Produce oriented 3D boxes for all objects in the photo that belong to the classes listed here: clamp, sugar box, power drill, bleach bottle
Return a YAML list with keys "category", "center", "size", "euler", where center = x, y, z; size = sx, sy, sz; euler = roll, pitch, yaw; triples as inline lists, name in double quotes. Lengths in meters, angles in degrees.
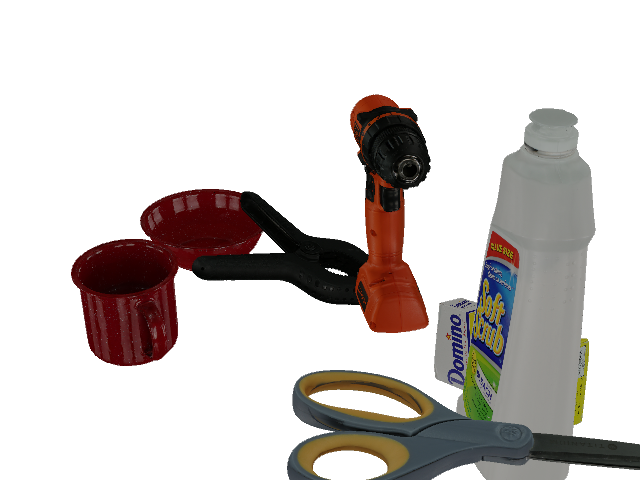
- category: "clamp"
  center: [-0.023, 0.025, 1.122]
  size: [0.210, 0.036, 0.164]
  euler: [23, 35, 12]
- category: "sugar box"
  center: [0.200, 0.129, 1.145]
  size: [0.048, 0.093, 0.177]
  euler: [-10, 18, -43]
- category: "power drill"
  center: [0.062, -0.020, 0.910]
  size: [0.057, 0.188, 0.184]
  euler: [-3, 20, -3]
- category: "bleach bottle"
  center: [0.134, 0.034, 0.685]
  size: [0.068, 0.251, 0.102]
  euler: [-3, 29, -6]

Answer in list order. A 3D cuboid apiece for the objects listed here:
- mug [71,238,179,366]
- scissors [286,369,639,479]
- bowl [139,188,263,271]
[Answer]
- category: "mug"
  center: [-0.163, 0.062, 0.939]
  size: [0.093, 0.081, 0.117]
  euler: [-19, 37, -28]
- category: "scissors"
  center: [0.073, 0.101, 0.481]
  size: [0.202, 0.016, 0.096]
  euler: [13, 32, 22]
- category: "bowl"
  center: [-0.143, -0.006, 1.333]
  size: [0.162, 0.055, 0.162]
  euler: [1, 29, -1]
